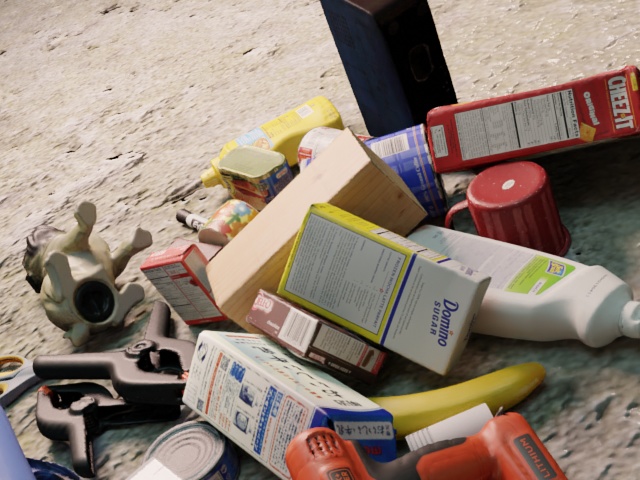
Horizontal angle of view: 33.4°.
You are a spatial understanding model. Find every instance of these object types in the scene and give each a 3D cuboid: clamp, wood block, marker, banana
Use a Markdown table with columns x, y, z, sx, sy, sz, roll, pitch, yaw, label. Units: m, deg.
| x | y | z | sx | sy | sz | roll | pitch | yaw | label |
| --- | --- | --- | --- | --- | --- | --- | --- | --- | --- |
| -0.233 | 0.181 | 1.051 | 0.172 | 0.039 | 0.120 | 2 | 22 | 38 | clamp |
| -0.007 | 0.001 | 1.065 | 0.206 | 0.090 | 0.091 | -44 | 30 | 10 | wood block |
| -0.141 | -0.017 | 1.309 | 0.020 | 0.020 | 0.121 | -38 | 35 | -23 | marker |
| -0.174 | 0.118 | 1.088 | 0.210 | 0.036 | 0.164 | 11 | 32 | 44 | clamp |
| 0.093 | 0.139 | 0.914 | 0.198 | 0.037 | 0.069 | -10 | 34 | 20 | banana |

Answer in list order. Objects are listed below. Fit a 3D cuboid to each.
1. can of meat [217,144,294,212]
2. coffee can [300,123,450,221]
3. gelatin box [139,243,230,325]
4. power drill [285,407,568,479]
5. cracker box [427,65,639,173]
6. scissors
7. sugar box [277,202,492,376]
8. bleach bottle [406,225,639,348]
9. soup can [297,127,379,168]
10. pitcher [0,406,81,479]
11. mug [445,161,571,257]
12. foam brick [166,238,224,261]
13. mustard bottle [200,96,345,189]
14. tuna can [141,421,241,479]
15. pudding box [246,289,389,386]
| x | y | z | sx | sy | sz | roll | pitch | yaw | label |
| --- | --- | --- | --- | --- | --- | --- | --- | --- | --- |
| -0.068 | -0.061 | 1.267 | 0.057 | 0.084 | 0.102 | -40 | 36 | -26 | can of meat |
| 0.061 | -0.058 | 1.163 | 0.140 | 0.103 | 0.103 | -16 | 33 | 10 | coffee can |
| -0.137 | 0.048 | 1.132 | 0.073 | 0.089 | 0.030 | -12 | 33 | 45 | gelatin box |
| 0.086 | 0.195 | 0.747 | 0.187 | 0.057 | 0.184 | -6 | 40 | -22 | power drill |
| 0.233 | -0.124 | 1.115 | 0.214 | 0.072 | 0.164 | -11 | 1 | 20 | cracker box |
| -0.307 | 0.154 | 1.165 | 0.202 | 0.016 | 0.096 | -4 | 38 | 27 | scissors |
| 0.056 | 0.041 | 0.959 | 0.176 | 0.093 | 0.048 | 25 | 16 | 19 | sugar box |
| 0.177 | 0.052 | 0.968 | 0.251 | 0.068 | 0.102 | 14 | 48 | 41 | bleach bottle |
| 0.029 | -0.096 | 1.271 | 0.068 | 0.068 | 0.102 | -41 | 36 | -26 | soup can |
| -0.305 | 0.232 | 0.962 | 0.145 | 0.149 | 0.243 | -44 | 32 | -4 | pitcher |
| 0.181 | -0.022 | 1.053 | 0.117 | 0.081 | 0.093 | -10 | 34 | 20 | mug |
| -0.140 | 0.037 | 1.198 | 0.078 | 0.051 | 0.053 | 11 | 47 | 42 | foam brick |
| -0.065 | -0.117 | 1.370 | 0.191 | 0.058 | 0.096 | -27 | 31 | -6 | mustard bottle |
| -0.117 | 0.203 | 0.956 | 0.086 | 0.033 | 0.086 | -16 | 33 | 11 | tuna can |
| -0.004 | 0.089 | 0.988 | 0.114 | 0.089 | 0.039 | 26 | 90 | 56 | pudding box |
